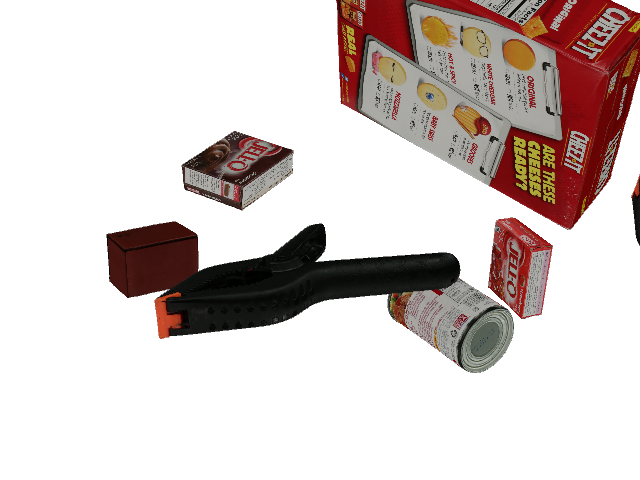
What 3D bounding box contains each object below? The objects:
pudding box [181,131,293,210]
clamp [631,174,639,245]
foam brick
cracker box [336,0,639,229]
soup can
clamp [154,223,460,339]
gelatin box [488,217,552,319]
[{"bbox_3d":[-0.099,-0.086,1.292,0.090,0.039,0.113,19,39,26],"label":"pudding box"},{"bbox_3d":[0.271,0.013,0.694,0.120,0.039,0.171,-3,46,-21],"label":"clamp"},{"bbox_3d":[-0.166,0.017,1.058,0.078,0.051,0.053,-12,23,-28],"label":"foam brick"},{"bbox_3d":[0.113,-0.125,0.761,0.214,0.072,0.164,31,-28,23],"label":"cracker box"},{"bbox_3d":[0.119,0.069,0.982,0.068,0.068,0.102,0,24,-39],"label":"soup can"},{"bbox_3d":[-0.017,0.029,0.750,0.165,0.036,0.209,9,20,44],"label":"clamp"},{"bbox_3d":[0.217,0.029,1.172,0.030,0.089,0.073,-10,30,-21],"label":"gelatin box"}]
